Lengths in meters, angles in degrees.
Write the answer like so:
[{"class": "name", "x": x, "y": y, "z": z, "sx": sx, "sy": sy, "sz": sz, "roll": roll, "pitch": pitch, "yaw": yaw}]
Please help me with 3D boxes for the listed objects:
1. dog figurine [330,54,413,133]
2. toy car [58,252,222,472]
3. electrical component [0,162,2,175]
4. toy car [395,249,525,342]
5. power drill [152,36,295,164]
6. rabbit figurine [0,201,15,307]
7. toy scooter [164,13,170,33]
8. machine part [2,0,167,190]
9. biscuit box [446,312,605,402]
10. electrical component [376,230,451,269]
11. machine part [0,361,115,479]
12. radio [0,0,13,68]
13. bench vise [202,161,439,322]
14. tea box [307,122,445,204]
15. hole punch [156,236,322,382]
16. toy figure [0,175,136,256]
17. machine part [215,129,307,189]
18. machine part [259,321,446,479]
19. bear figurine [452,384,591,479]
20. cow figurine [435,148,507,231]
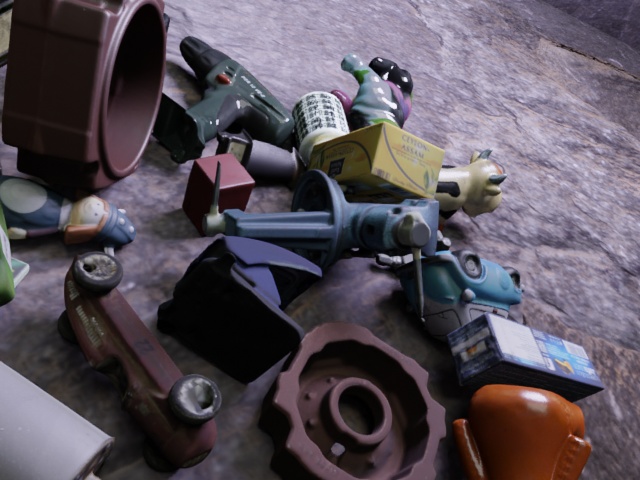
[{"class": "dog figurine", "x": 0.110, "y": -0.187, "z": 0.869, "sx": 0.191, "sy": 0.108, "sz": 0.219, "roll": -5, "pitch": 56, "yaw": -37}, {"class": "toy car", "x": -0.157, "y": 0.097, "z": 0.436, "sx": 0.202, "sy": 0.089, "sz": 0.053, "roll": 46, "pitch": 40, "yaw": 16}, {"class": "electrical component", "x": -0.361, "y": -0.076, "z": 0.544, "sx": 0.063, "sy": 0.021, "sz": 0.094, "roll": -8, "pitch": 54, "yaw": -35}, {"class": "toy car", "x": 0.170, "y": 0.076, "z": 0.650, "sx": 0.161, "sy": 0.109, "sz": 0.103, "roll": 18, "pitch": 68, "yaw": -31}, {"class": "power drill", "x": -0.162, "y": -0.193, "z": 0.744, "sx": 0.232, "sy": 0.086, "sz": 0.207, "roll": 39, "pitch": 34, "yaw": 7}, {"class": "rabbit figurine", "x": -0.342, "y": -0.016, "z": 0.404, "sx": 0.170, "sy": 0.121, "sz": 0.159, "roll": -14, "pitch": 60, "yaw": -23}, {"class": "toy scooter", "x": -0.295, "y": -0.298, "z": 0.767, "sx": 0.135, "sy": 0.075, "sz": 0.184, "roll": 15, "pitch": 40, "yaw": -17}, {"class": "machine part", "x": -0.224, "y": -0.161, "z": 0.544, "sx": 0.087, "sy": 0.200, "sz": 0.201, "roll": 14, "pitch": 15, "yaw": -3}, {"class": "biscuit box", "x": 0.235, "y": 0.139, "z": 0.606, "sx": 0.202, "sy": 0.063, "sz": 0.059, "roll": 21, "pitch": 43, "yaw": -33}, {"class": "electrical component", "x": 0.124, "y": 0.009, "z": 0.720, "sx": 0.102, "sy": 0.045, "sz": 0.078, "roll": 17, "pitch": 41, "yaw": -15}, {"class": "machine part", "x": -0.236, "y": 0.125, "z": 0.372, "sx": 0.243, "sy": 0.079, "sz": 0.079, "roll": 33, "pitch": 41, "yaw": 5}, {"class": "radio", "x": -0.415, "y": -0.257, "z": 0.612, "sx": 0.073, "sy": 0.131, "sz": 0.230, "roll": 22, "pitch": 41, "yaw": -6}, {"class": "bench vise", "x": 0.000, "y": -0.012, "z": 0.579, "sx": 0.240, "sy": 0.128, "sz": 0.224, "roll": 0, "pitch": 18, "yaw": -25}, {"class": "tea box", "x": 0.062, "y": -0.087, "z": 0.679, "sx": 0.098, "sy": 0.170, "sz": 0.068, "roll": 20, "pitch": 81, "yaw": -28}, {"class": "hole punch", "x": -0.072, "y": 0.053, "z": 0.504, "sx": 0.115, "sy": 0.142, "sz": 0.092, "roll": 39, "pitch": 41, "yaw": -11}, {"class": "toy figure", "x": -0.259, "y": -0.024, "z": 0.527, "sx": 0.154, "sy": 0.058, "sz": 0.064, "roll": 11, "pitch": 85, "yaw": -21}, {"class": "machine part", "x": -0.081, "y": -0.097, "z": 0.696, "sx": 0.139, "sy": 0.084, "sz": 0.039, "roll": -2, "pitch": 23, "yaw": -42}, {"class": "machine part", "x": 0.031, "y": 0.165, "z": 0.502, "sx": 0.179, "sy": 0.056, "sz": 0.179, "roll": 16, "pitch": 44, "yaw": -16}, {"class": "bear figurine", "x": 0.185, "y": 0.237, "z": 0.491, "sx": 0.131, "sy": 0.120, "sz": 0.196, "roll": 42, "pitch": 49, "yaw": -57}, {"class": "cow figurine", "x": 0.177, "y": -0.076, "z": 0.776, "sx": 0.195, "sy": 0.127, "sz": 0.085, "roll": 7, "pitch": 49, "yaw": -21}]
